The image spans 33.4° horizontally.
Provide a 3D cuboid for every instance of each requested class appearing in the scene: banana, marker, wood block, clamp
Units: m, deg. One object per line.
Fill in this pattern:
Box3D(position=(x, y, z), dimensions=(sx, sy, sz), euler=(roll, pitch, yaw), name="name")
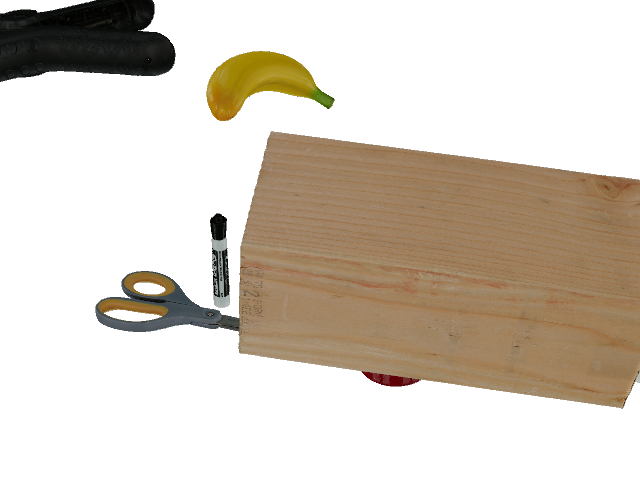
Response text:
Box3D(position=(-0.054, -0.143, 0.967), dimensions=(0.070, 0.037, 0.197), euler=(36, 26, 19), name="banana")
Box3D(position=(-0.114, 0.023, 1.211), dimensions=(0.020, 0.121, 0.020), euler=(1, 33, -1), name="marker")
Box3D(position=(0.066, 0.015, 0.569), dimensions=(0.206, 0.090, 0.090), euler=(8, -44, 3), name="wood block")
Box3D(position=(-0.173, -0.123, 0.648), dimensions=(0.171, 0.039, 0.120), euler=(-2, 21, -5), name="clamp")

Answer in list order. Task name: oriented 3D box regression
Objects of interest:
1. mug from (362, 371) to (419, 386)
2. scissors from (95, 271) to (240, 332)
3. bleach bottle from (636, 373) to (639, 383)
Box3D(position=(0.086, 0.090, 1.101), dimensions=(0.117, 0.081, 0.093), euler=(-29, 42, -31), name="mug")
Box3D(position=(-0.112, 0.063, 1.025), dimensions=(0.201, 0.016, 0.096), euler=(3, 33, -5), name="scissors")
Box3D(position=(0.243, 0.016, 0.716), dimensions=(0.103, 0.068, 0.250), euler=(9, 22, 20), name="bleach bottle")
